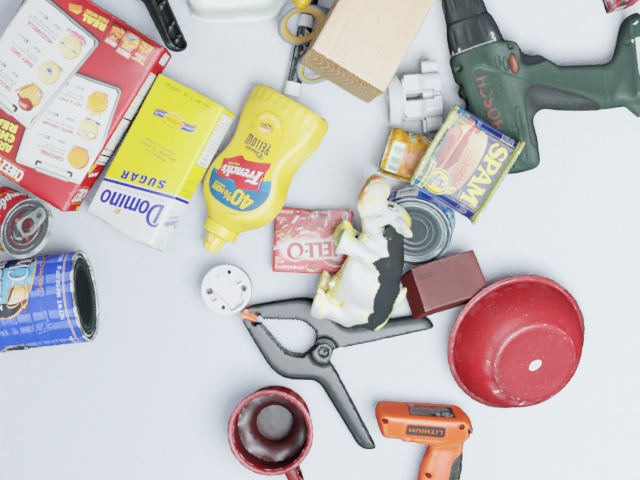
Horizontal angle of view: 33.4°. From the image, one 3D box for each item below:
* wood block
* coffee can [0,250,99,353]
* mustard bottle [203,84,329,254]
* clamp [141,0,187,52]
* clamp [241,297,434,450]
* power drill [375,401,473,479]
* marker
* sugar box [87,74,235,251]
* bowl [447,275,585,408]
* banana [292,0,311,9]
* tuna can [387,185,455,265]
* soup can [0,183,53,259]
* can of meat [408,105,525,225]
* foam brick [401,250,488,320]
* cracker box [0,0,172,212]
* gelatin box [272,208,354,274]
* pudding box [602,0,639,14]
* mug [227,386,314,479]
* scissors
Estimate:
[{"bbox_3d":[0.071,-0.262,1.143,0.090,0.090,0.206,29,85,-7],"label":"wood block"},{"bbox_3d":[-0.326,0.071,1.180,0.140,0.103,0.103,-8,91,2],"label":"coffee can"},{"bbox_3d":[-0.076,-0.071,1.186,0.096,0.058,0.191,32,94,23],"label":"mustard bottle"},{"bbox_3d":[-0.188,-0.283,1.174,0.172,0.039,0.120,29,108,33],"label":"clamp"},{"bbox_3d":[0.005,0.134,1.201,0.210,0.036,0.164,18,91,-2],"label":"clamp"},{"bbox_3d":[0.092,0.275,1.179,0.184,0.057,0.188,3,102,-4],"label":"power drill"},{"bbox_3d":[-0.021,-0.222,1.205,0.020,0.020,0.121,11,91,2],"label":"marker"},{"bbox_3d":[-0.178,-0.086,1.191,0.093,0.048,0.176,28,89,18],"label":"sugar box"},{"bbox_3d":[0.222,0.122,1.154,0.162,0.055,0.162,-4,110,-11],"label":"bowl"},{"bbox_3d":[-0.001,-0.351,1.181,0.037,0.070,0.198,24,90,-41],"label":"banana"},{"bbox_3d":[0.105,-0.016,1.177,0.086,0.033,0.086,6,119,11],"label":"tuna can"},{"bbox_3d":[-0.353,-0.027,1.177,0.102,0.068,0.068,21,92,34],"label":"soup can"},{"bbox_3d":[0.153,-0.081,1.124,0.084,0.057,0.102,31,99,2],"label":"can of meat"},{"bbox_3d":[0.136,0.049,1.176,0.078,0.051,0.053,-15,79,-11],"label":"foam brick"},{"bbox_3d":[-0.290,-0.162,1.191,0.164,0.072,0.214,32,93,2],"label":"cracker box"},{"bbox_3d":[-0.008,0.001,1.202,0.089,0.030,0.073,3,91,2],"label":"gelatin box"},{"bbox_3d":[0.320,-0.310,1.154,0.039,0.090,0.113,-15,90,0],"label":"pudding box"},{"bbox_3d":[-0.046,0.217,1.182,0.093,0.081,0.117,-28,90,2],"label":"mug"},{"bbox_3d":[0.035,-0.262,1.191,0.096,0.016,0.201,42,86,-9],"label":"scissors"}]
